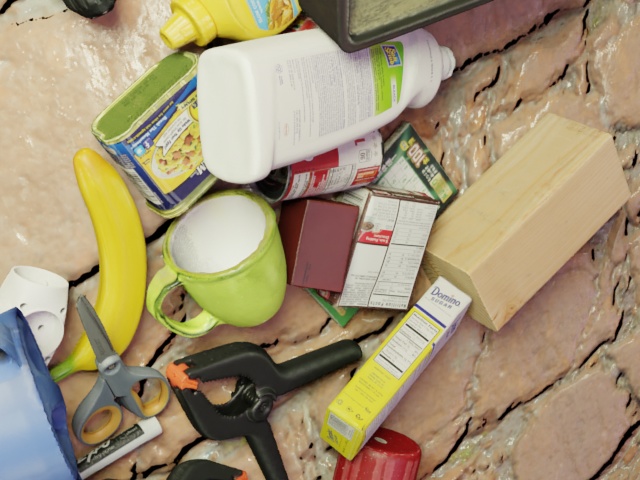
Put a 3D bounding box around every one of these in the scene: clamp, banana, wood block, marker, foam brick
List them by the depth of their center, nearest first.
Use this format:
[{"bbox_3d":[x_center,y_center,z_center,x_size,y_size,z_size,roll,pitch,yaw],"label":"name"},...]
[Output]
[{"bbox_3d":[-0.167,0.024,0.836,0.069,0.037,0.198,-4,113,-39],"label":"banana"},{"bbox_3d":[-0.190,0.187,0.907,0.121,0.020,0.020,-29,126,-24],"label":"marker"},{"bbox_3d":[-0.006,0.001,0.932,0.052,0.051,0.078,9,97,-26],"label":"foam brick"},{"bbox_3d":[-0.121,0.252,0.938,0.171,0.039,0.120,-7,82,-51],"label":"clamp"},{"bbox_3d":[-0.061,0.155,0.981,0.209,0.036,0.164,16,99,-45],"label":"clamp"},{"bbox_3d":[0.203,-0.021,1.071,0.206,0.090,0.090,-43,130,-14],"label":"wood block"}]

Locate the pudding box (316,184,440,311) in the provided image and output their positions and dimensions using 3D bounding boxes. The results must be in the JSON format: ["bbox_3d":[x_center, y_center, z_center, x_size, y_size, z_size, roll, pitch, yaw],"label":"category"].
[{"bbox_3d":[0.053,0.007,0.981,0.089,0.039,0.113,6,107,-39],"label":"pudding box"}]

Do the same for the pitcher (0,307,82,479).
[{"bbox_3d":[-0.291,0.139,0.702,0.242,0.145,0.149,-20,99,-12],"label":"pitcher"}]

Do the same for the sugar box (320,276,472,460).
[{"bbox_3d":[0.072,0.122,1.024,0.176,0.048,0.093,-49,167,-25],"label":"sugar box"}]

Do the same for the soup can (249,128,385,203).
[{"bbox_3d":[-0.005,-0.072,0.898,0.102,0.069,0.068,-12,117,-34],"label":"soup can"}]

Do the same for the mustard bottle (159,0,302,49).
[{"bbox_3d":[-0.044,-0.207,0.811,0.191,0.058,0.096,-41,129,-16],"label":"mustard bottle"}]

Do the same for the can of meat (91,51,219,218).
[{"bbox_3d":[-0.112,-0.082,0.817,0.102,0.058,0.084,-46,129,-13],"label":"can of meat"}]

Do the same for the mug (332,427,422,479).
[{"bbox_3d":[0.059,0.238,1.089,0.117,0.093,0.081,-11,115,-69],"label":"mug"}]

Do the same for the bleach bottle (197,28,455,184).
[{"bbox_3d":[0.019,-0.118,0.844,0.250,0.068,0.102,-18,112,-42],"label":"bleach bottle"}]

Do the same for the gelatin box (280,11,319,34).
[{"bbox_3d":[0.014,-0.166,0.894,0.073,0.030,0.089,-50,132,-8],"label":"gelatin box"}]

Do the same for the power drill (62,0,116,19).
[{"bbox_3d":[-0.226,-0.184,0.659,0.187,0.057,0.184,-47,126,-30],"label":"power drill"}]

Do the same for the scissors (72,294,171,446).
[{"bbox_3d":[-0.179,0.111,0.841,0.096,0.016,0.201,-39,150,-4],"label":"scissors"}]
